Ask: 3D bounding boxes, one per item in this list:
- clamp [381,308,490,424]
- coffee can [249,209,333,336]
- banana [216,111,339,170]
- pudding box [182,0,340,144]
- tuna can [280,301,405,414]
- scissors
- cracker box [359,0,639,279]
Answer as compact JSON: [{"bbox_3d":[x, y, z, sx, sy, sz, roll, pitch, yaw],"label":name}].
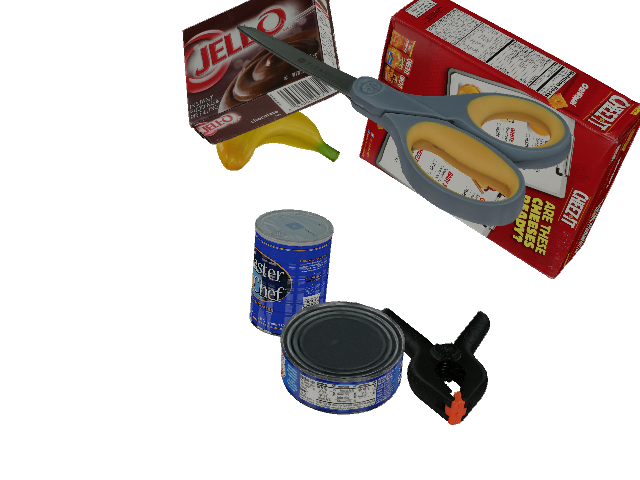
[{"bbox_3d":[0.133,0.120,1.079,0.120,0.039,0.171,-8,34,-9],"label":"clamp"},{"bbox_3d":[-0.040,0.043,1.413,0.103,0.140,0.103,4,25,-2],"label":"coffee can"},{"bbox_3d":[-0.047,-0.097,0.971,0.070,0.037,0.197,36,23,20],"label":"banana"},{"bbox_3d":[-0.044,-0.131,0.775,0.114,0.090,0.039,-19,-30,18],"label":"pudding box"},{"bbox_3d":[0.015,0.081,0.738,0.086,0.034,0.086,1,33,-1],"label":"tuna can"},{"bbox_3d":[0.046,-0.076,0.550,0.096,0.016,0.202,-23,48,-23],"label":"scissors"},{"bbox_3d":[0.148,-0.092,0.913,0.214,0.164,0.072,33,51,19],"label":"cracker box"}]
